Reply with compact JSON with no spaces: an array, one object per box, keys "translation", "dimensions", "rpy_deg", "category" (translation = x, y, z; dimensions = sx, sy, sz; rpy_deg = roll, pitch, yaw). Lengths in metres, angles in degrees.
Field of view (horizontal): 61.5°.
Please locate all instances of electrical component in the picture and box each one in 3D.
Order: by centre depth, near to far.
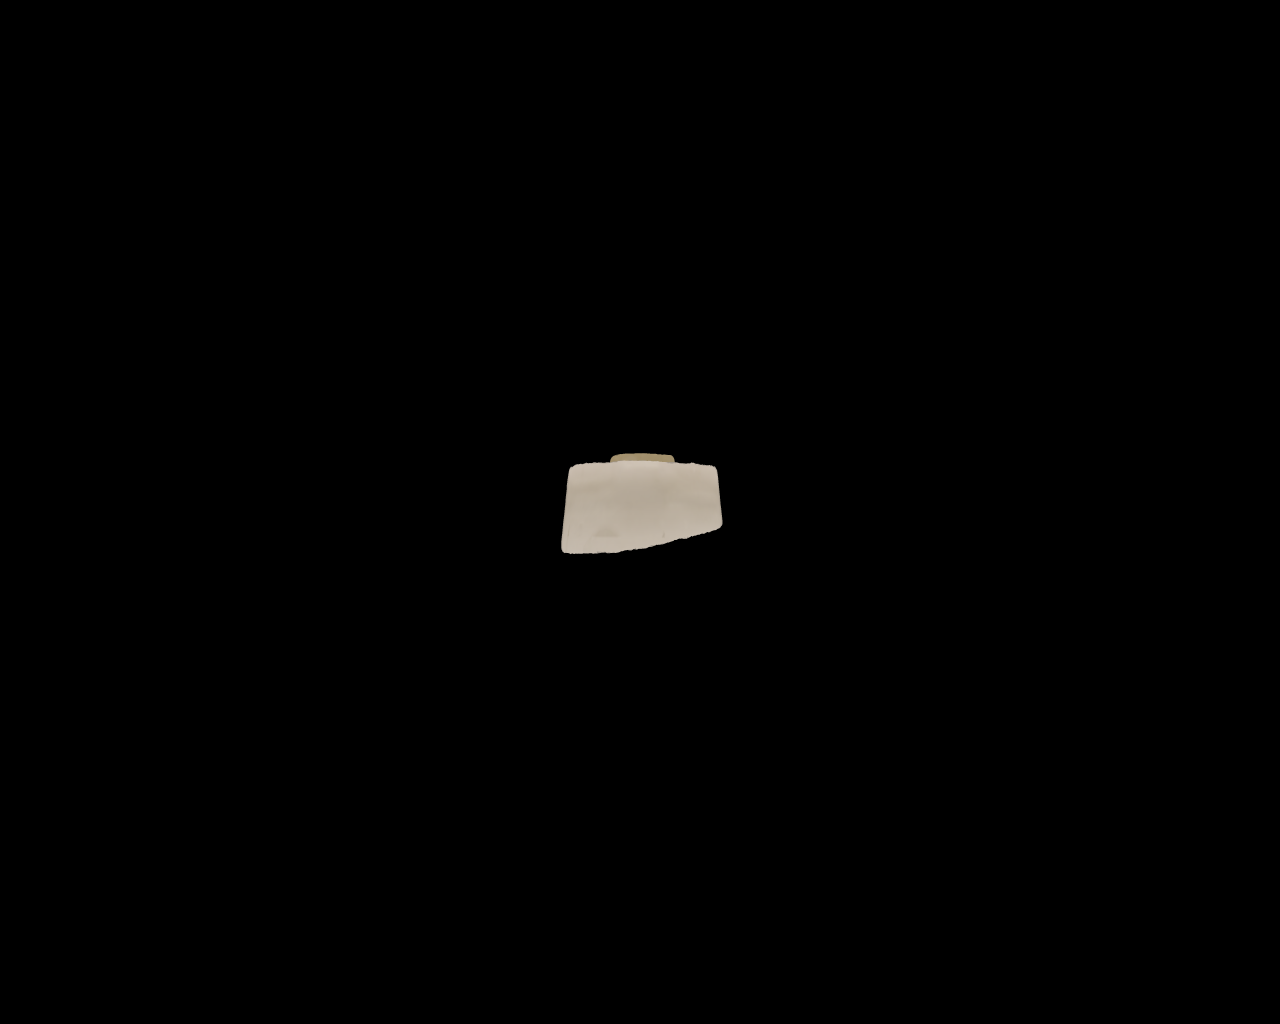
[{"translation":[0.001,-0.003,0.650],"dimensions":[0.099,0.064,0.099],"rpy_deg":[0,-3,0],"category":"electrical component"}]
